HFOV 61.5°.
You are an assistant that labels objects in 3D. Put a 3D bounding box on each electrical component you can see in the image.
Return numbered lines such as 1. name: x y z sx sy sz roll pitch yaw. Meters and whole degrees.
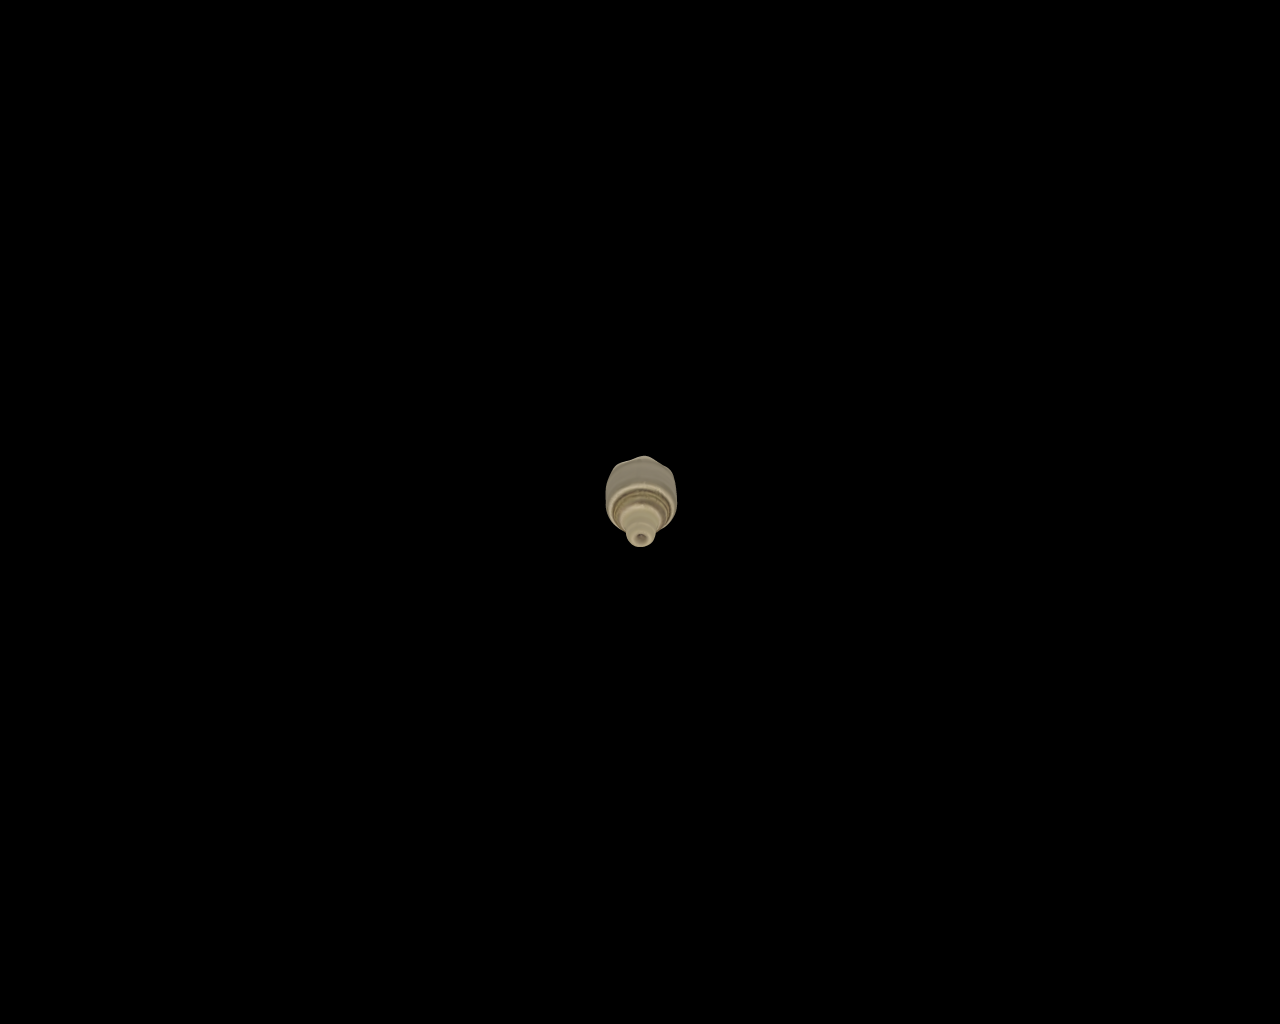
1. electrical component: 0.001 -0.003 0.650 0.043 0.043 0.062 0 38 0
